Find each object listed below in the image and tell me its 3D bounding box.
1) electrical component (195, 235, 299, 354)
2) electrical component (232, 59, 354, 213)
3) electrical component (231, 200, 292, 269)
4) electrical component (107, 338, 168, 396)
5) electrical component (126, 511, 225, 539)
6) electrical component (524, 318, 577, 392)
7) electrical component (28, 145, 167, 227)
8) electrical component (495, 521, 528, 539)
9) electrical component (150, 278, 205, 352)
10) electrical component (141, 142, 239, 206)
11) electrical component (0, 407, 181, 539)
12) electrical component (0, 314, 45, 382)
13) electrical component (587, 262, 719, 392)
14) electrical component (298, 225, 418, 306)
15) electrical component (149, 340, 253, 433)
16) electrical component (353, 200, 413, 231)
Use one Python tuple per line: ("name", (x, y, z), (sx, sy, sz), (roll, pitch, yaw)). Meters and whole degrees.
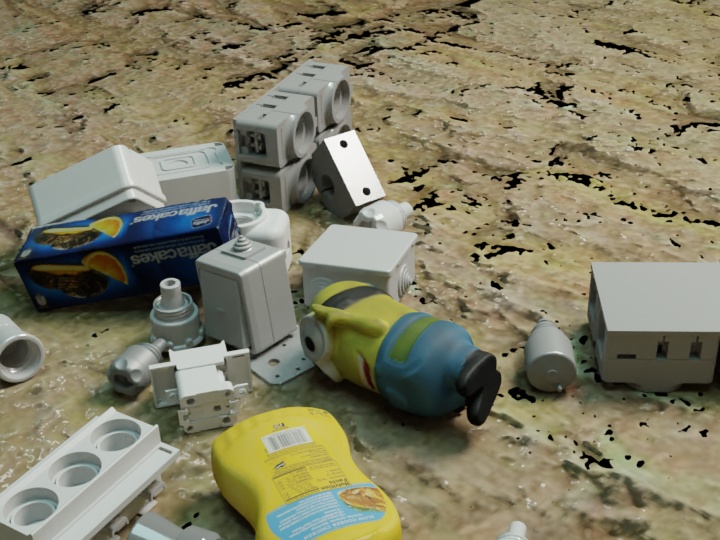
("electrical component", (-0.102, 0.017, 0.932), (0.062, 0.096, 0.061), (16, 35, 40))
("electrical component", (-0.066, -0.151, 1.201), (0.060, 0.105, 0.186), (11, 34, 20))
("electrical component", (-0.117, -0.030, 1.050), (0.095, 0.059, 0.053), (2, 32, 7))
("electrical component", (-0.183, 0.077, 0.902), (0.035, 0.035, 0.061), (11, 32, 21))
("electrical component", (-0.121, 0.188, 0.706), (0.055, 0.045, 0.045), (12, 34, 21))
("electrical component", (0.156, 0.067, 0.894), (0.040, 0.040, 0.078), (0, 31, 4))
("electrical component", (-0.258, -0.067, 1.062), (0.113, 0.078, 0.057), (-23, 74, 12))
("electrical component", (0.099, 0.188, 0.703), (0.035, 0.035, 0.061), (7, 30, 14))
("electrical component", (-0.162, 0.037, 0.939), (0.048, 0.062, 0.048), (-2, 31, 1))
("electrical component", (-0.192, -0.090, 1.154), (0.113, 0.057, 0.078), (-10, 32, -14))
("electrical component", (-0.192, 0.158, 0.741), (0.079, 0.063, 0.121), (16, 36, 27))
("electrical component", (-0.304, 0.064, 0.925), (0.044, 0.044, 0.065), (-23, 32, -30))
("electrical component", (0.292, 0.046, 0.900), (0.186, 0.060, 0.105), (0, 31, 4))
("electrical component", (0.000, 0.000, 0.997), (0.100, 0.048, 0.099), (7, 27, 18))
("electrical component", (-0.125, 0.095, 0.862), (0.081, 0.042, 0.063), (-9, 34, -11))
("electrical component", (0.027, -0.051, 1.091), (0.043, 0.043, 0.062), (25, 39, 37))
